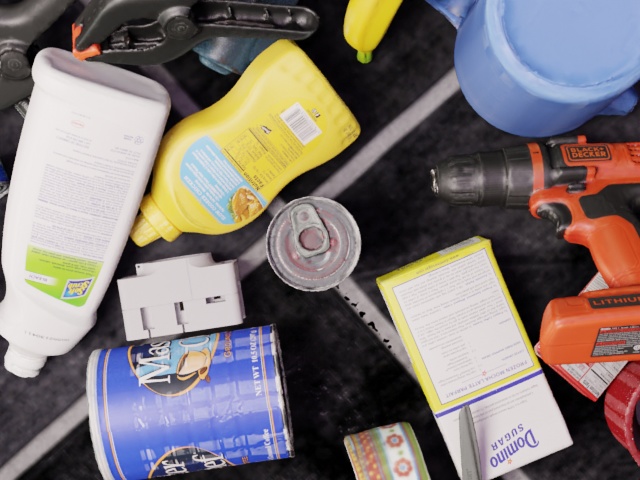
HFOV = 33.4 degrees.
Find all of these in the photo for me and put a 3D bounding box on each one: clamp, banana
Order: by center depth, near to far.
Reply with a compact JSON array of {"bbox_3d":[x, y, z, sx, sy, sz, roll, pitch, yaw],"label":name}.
[{"bbox_3d":[-0.087,-0.156,0.737,0.172,0.120,0.039,-17,52,23],"label":"clamp"},{"bbox_3d":[-0.218,-0.148,0.780,0.210,0.036,0.164,-2,133,-3],"label":"clamp"},{"bbox_3d":[0.064,-0.216,0.782,0.037,0.069,0.198,30,112,-1],"label":"banana"}]

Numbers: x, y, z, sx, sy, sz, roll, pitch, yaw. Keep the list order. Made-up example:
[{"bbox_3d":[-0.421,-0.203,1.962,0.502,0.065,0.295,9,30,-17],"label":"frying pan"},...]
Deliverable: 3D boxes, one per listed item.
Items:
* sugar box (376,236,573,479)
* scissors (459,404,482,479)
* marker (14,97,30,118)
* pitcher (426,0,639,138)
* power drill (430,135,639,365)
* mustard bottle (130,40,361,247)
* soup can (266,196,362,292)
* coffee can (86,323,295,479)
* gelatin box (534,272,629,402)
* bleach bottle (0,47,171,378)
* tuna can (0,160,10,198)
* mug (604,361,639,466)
[{"bbox_3d":[0.120,0.095,0.838,0.093,0.048,0.176,-22,96,0],"label":"sugar box"},{"bbox_3d":[0.104,0.223,0.827,0.096,0.016,0.201,-21,110,10],"label":"scissors"},{"bbox_3d":[-0.252,-0.133,0.841,0.020,0.020,0.121,-40,91,1],"label":"marker"},{"bbox_3d":[0.152,-0.145,0.733,0.149,0.242,0.145,-12,92,7],"label":"pitcher"},{"bbox_3d":[0.181,0.000,0.780,0.184,0.057,0.187,-4,50,0],"label":"power drill"},{"bbox_3d":[-0.069,-0.060,0.817,0.191,0.058,0.096,-39,124,4],"label":"mustard bottle"},{"bbox_3d":[-0.005,0.001,0.805,0.068,0.102,0.068,0,92,-1],"label":"soup can"},{"bbox_3d":[-0.095,0.124,0.808,0.140,0.103,0.103,-8,92,-1],"label":"coffee can"},{"bbox_3d":[0.216,0.073,0.827,0.089,0.030,0.073,-50,132,2],"label":"gelatin box"},{"bbox_3d":[-0.196,-0.009,0.796,0.102,0.068,0.251,17,112,-18],"label":"bleach bottle"},{"bbox_3d":[-0.280,-0.039,0.810,0.086,0.086,0.034,-24,90,0],"label":"tuna can"},{"bbox_3d":[0.274,0.124,0.821,0.093,0.081,0.117,24,92,-1],"label":"mug"}]
